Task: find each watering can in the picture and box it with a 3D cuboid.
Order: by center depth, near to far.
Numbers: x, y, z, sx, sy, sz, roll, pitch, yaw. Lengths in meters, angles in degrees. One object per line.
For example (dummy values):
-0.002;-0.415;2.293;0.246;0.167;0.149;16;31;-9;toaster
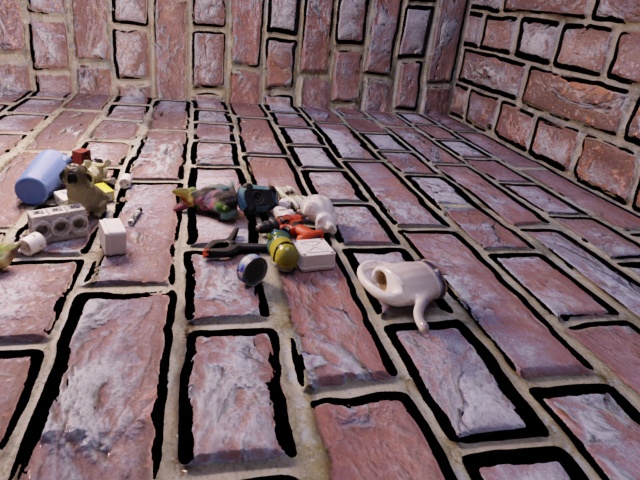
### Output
0.244;0.137;1.372;0.225;0.102;0.353;-6;27;-27;watering can

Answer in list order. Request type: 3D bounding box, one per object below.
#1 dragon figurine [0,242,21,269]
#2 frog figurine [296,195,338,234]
-0.972;0.057;1.270;0.414;0.119;0.246;-18;42;-40;dragon figurine
0.005;-0.090;1.788;0.136;0.123;0.161;32;1;-31;frog figurine
